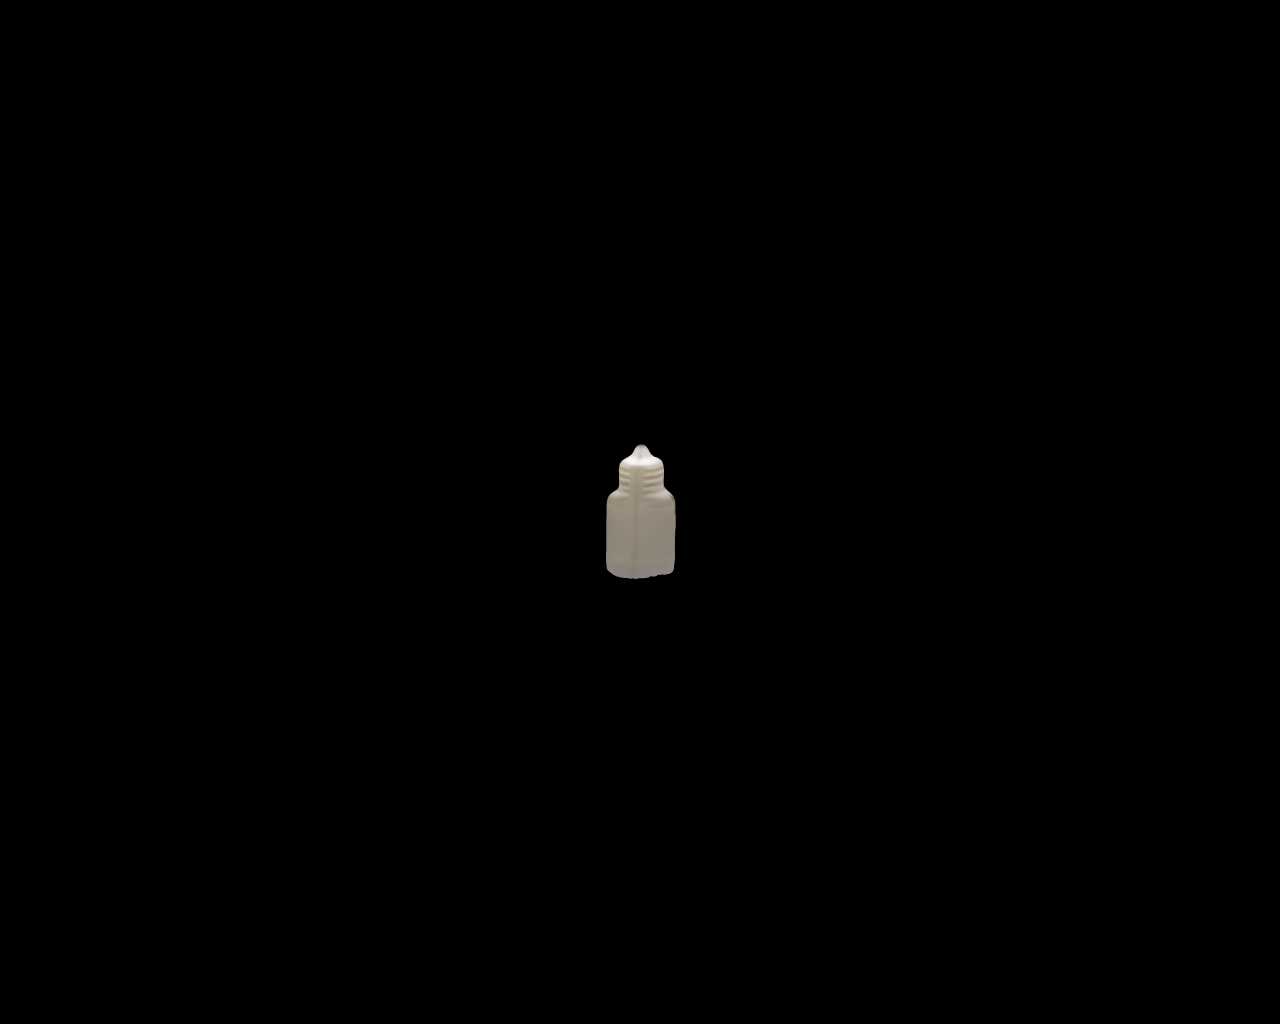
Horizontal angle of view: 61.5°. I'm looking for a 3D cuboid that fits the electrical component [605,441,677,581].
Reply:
[{"bbox_3d":[0.001,-0.003,0.650,0.043,0.080,0.043,0,11,0],"label":"electrical component"}]
